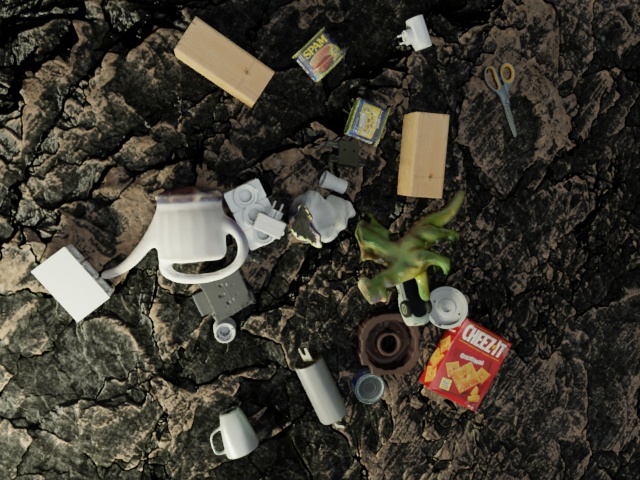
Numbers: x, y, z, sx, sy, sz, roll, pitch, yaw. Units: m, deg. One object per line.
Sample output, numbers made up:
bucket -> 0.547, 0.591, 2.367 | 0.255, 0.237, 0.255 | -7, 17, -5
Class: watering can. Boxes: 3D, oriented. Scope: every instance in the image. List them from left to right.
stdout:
watering can -> -0.339, -0.009, 1.185 | 0.347, 0.104, 0.224 | -3, 93, 1

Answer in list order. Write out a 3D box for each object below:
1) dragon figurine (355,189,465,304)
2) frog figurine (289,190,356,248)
dragon figurine -> 0.210, -0.003, 1.284 | 0.243, 0.119, 0.419 | 22, 58, 3
frog figurine -> 0.004, -0.064, 1.269 | 0.162, 0.121, 0.137 | -37, 95, -42
